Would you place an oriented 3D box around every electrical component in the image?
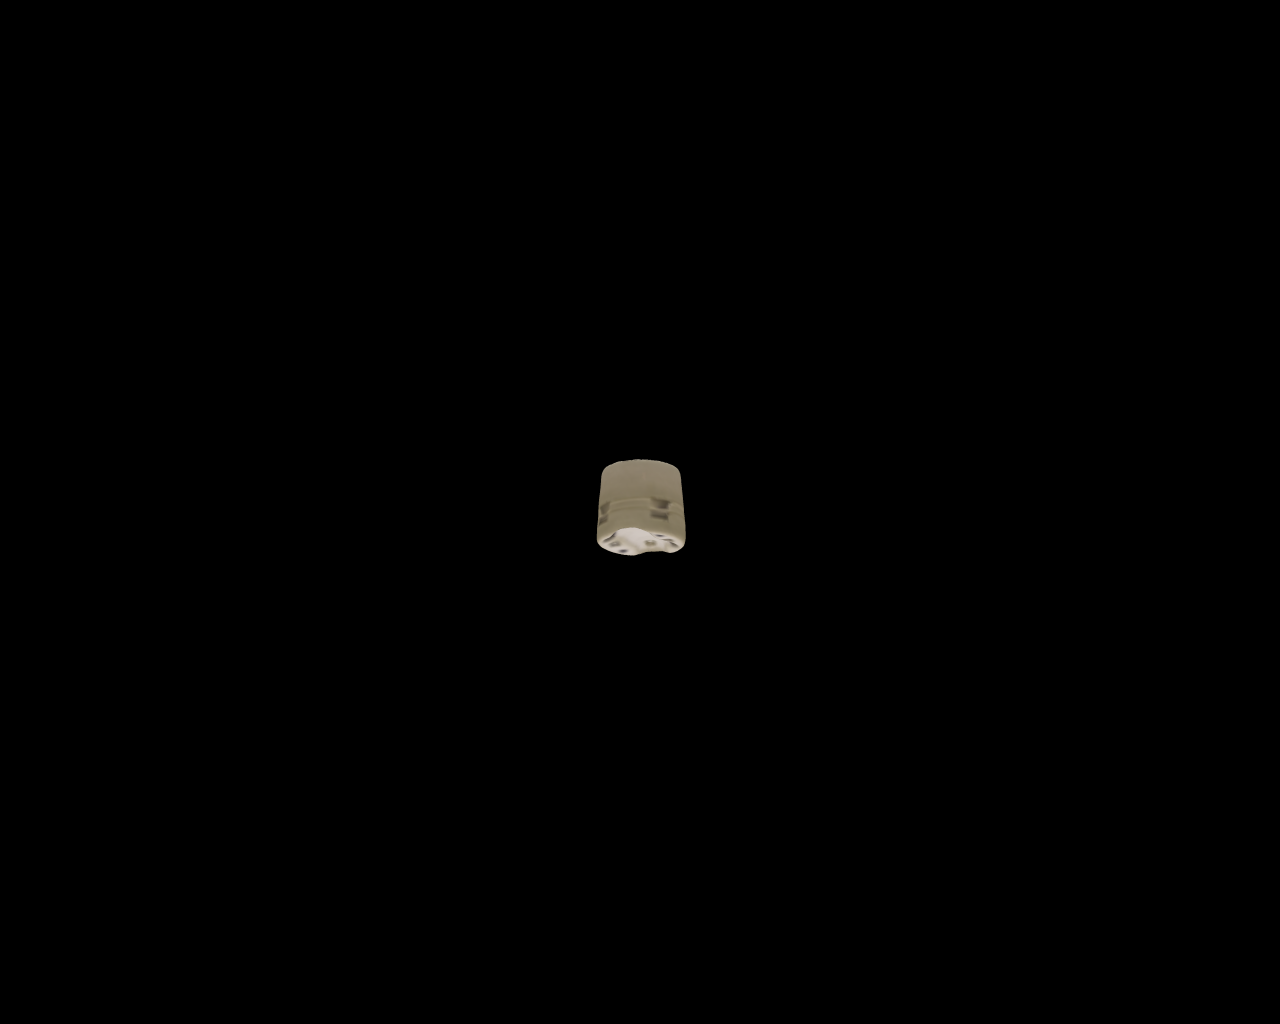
[{"bbox_3d":[0.001,-0.003,0.650,0.055,0.047,0.055,0,-18,0],"label":"electrical component"}]
